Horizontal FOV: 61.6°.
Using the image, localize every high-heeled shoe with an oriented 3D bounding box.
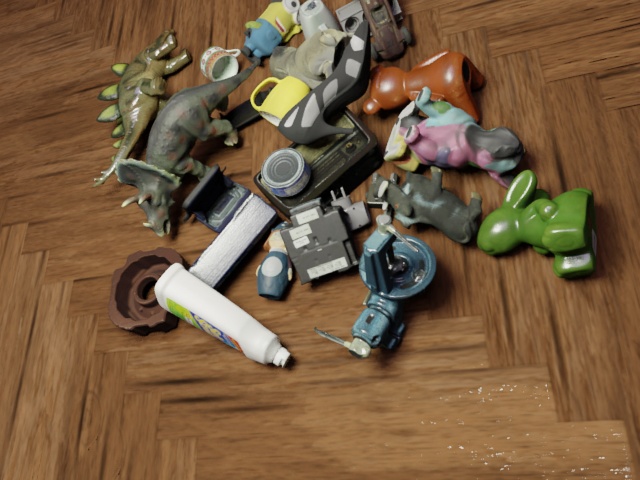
[{"bbox_3d":[0.011,-0.291,0.992,0.145,0.086,0.248,9,80,13],"label":"high-heeled shoe"}]

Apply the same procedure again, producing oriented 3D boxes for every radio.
[{"bbox_3d":[0.001,-0.136,1.022,0.229,0.073,0.131,-41,60,0],"label":"radio"}]

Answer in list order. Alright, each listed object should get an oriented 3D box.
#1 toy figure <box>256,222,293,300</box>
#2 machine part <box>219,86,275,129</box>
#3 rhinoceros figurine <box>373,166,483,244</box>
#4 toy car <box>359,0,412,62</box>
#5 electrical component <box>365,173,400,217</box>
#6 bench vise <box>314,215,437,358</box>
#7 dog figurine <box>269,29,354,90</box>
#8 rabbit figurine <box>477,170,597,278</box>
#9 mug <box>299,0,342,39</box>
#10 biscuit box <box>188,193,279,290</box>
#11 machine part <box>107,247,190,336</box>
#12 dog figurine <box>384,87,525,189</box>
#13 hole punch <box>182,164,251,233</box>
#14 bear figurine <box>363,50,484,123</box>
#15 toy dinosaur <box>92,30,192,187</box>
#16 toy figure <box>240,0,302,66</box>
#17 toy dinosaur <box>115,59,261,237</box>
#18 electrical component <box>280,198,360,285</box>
[{"bbox_3d":[-0.076,0.032,0.989,0.064,0.058,0.154,16,68,-15],"label":"toy figure"},{"bbox_3d":[-0.148,-0.275,1.159,0.139,0.039,0.084,-24,66,7],"label":"machine part"},{"bbox_3d":[0.182,-0.059,0.912,0.190,0.073,0.112,30,79,21],"label":"rhinoceros figurine"},{"bbox_3d":[0.114,-0.460,1.076,0.089,0.053,0.202,-21,105,10],"label":"toy car"},{"bbox_3d":[0.115,-0.080,0.985,0.063,0.021,0.094,3,70,22],"label":"electrical component"},{"bbox_3d":[0.096,0.061,0.819,0.129,0.240,0.223,34,66,32],"label":"bench vise"},{"bbox_3d":[-0.034,-0.371,1.088,0.191,0.172,0.121,20,65,19],"label":"dog figurine"},{"bbox_3d":[0.329,-0.029,0.835,0.170,0.121,0.159,-5,61,35],"label":"rabbit figurine"},{"bbox_3d":[0.001,-0.447,1.140,0.081,0.107,0.110,-27,59,9],"label":"mug"},{"bbox_3d":[-0.165,0.009,1.019,0.063,0.059,0.202,40,84,3],"label":"biscuit box"},{"bbox_3d":[-0.329,0.100,1.052,0.179,0.056,0.179,-8,64,16],"label":"machine part"},{"bbox_3d":[0.241,-0.157,0.933,0.219,0.191,0.108,23,74,-8],"label":"dog figurine"},{"bbox_3d":[-0.202,-0.077,1.063,0.092,0.116,0.142,35,83,-7],"label":"hole punch"},{"bbox_3d":[0.190,-0.276,1.007,0.196,0.131,0.120,-8,63,37],"label":"bear figurine"},{"bbox_3d":[-0.416,-0.329,1.249,0.199,0.105,0.471,-10,55,24],"label":"toy dinosaur"},{"bbox_3d":[-0.110,-0.479,1.210,0.089,0.082,0.180,39,87,27],"label":"toy figure"},{"bbox_3d":[-0.271,-0.213,1.067,0.131,0.192,0.404,30,98,21],"label":"toy dinosaur"},{"bbox_3d":[-0.002,-0.003,0.940,0.115,0.058,0.134,-18,99,10],"label":"electrical component"}]
